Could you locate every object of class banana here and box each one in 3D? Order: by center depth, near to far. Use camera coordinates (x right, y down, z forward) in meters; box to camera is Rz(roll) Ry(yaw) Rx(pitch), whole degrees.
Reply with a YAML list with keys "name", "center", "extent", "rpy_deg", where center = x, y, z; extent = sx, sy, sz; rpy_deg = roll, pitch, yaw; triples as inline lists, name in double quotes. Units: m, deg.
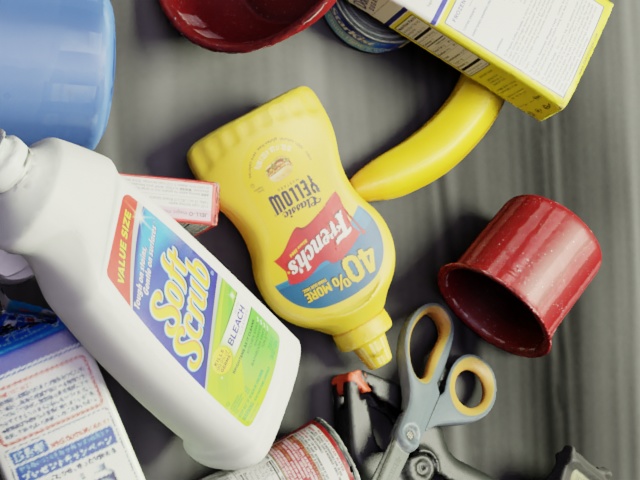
- name: "banana"
  center: [0.093, -0.096, 0.775]
  extent: [0.069, 0.037, 0.197]
  rpy_deg: [30, 75, 1]

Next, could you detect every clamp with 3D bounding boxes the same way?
- name: "clamp"
  center: [0.073, 0.158, 0.739]
  extent: [0.120, 0.039, 0.171]
  rpy_deg: [-27, 92, -37]

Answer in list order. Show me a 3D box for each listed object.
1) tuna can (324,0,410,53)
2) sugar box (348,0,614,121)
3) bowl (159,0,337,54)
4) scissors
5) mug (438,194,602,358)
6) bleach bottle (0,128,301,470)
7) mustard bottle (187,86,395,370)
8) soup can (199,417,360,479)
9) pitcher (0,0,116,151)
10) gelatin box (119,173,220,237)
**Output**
- name: "tuna can"
  center: [0.043, -0.179, 0.766]
  extent: [0.086, 0.034, 0.086]
  rpy_deg: [2, 83, -19]
- name: "sugar box"
  center: [0.109, -0.168, 0.743]
  extent: [0.176, 0.048, 0.093]
  rpy_deg: [30, 74, -9]
- name: "bowl"
  center: [-0.032, -0.194, 0.704]
  extent: [0.055, 0.162, 0.162]
  rpy_deg: [16, 75, -60]
- name: "scissors"
  center: [0.073, 0.134, 0.712]
  extent: [0.096, 0.016, 0.201]
  rpy_deg: [33, 50, -22]
- name: "mug"
  center: [0.148, 0.031, 0.758]
  extent: [0.081, 0.093, 0.117]
  rpy_deg: [-48, 131, -22]
- name: "bleach bottle"
  center: [-0.108, 0.032, 0.610]
  extent: [0.250, 0.068, 0.102]
  rpy_deg: [48, 51, -40]
- name: "mustard bottle"
  center: [-0.005, 0.001, 0.717]
  extent: [0.096, 0.058, 0.191]
  rpy_deg: [-30, 95, -9]
- name: "soup can"
  center: [-0.031, 0.167, 0.686]
  extent: [0.102, 0.069, 0.068]
  rpy_deg: [-24, 92, -19]
- name: "pitcher"
  center: [-0.244, -0.118, 0.608]
  extent: [0.242, 0.149, 0.145]
  rpy_deg: [2, 83, -22]
- name: "gelatin box"
  center: [-0.114, -0.022, 0.675]
  extent: [0.089, 0.073, 0.030]
  rpy_deg: [4, 81, -18]
